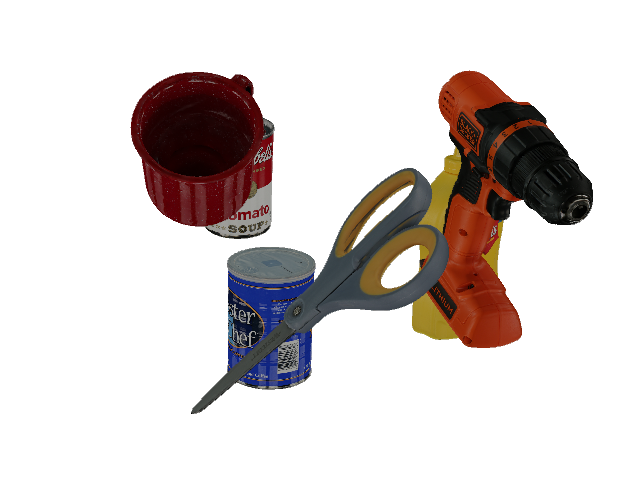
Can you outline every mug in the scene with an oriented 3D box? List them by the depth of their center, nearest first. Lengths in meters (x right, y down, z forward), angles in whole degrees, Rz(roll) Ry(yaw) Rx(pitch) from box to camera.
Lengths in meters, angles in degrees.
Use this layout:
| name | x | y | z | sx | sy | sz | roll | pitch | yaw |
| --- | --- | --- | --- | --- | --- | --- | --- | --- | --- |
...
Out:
| name | x | y | z | sx | sy | sz | roll | pitch | yaw |
| --- | --- | --- | --- | --- | --- | --- | --- | --- | --- |
| mug | -0.084 | -0.072 | 0.788 | 0.093 | 0.117 | 0.081 | 26 | -26 | 7 |

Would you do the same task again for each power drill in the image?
| name | x | y | z | sx | sy | sz | roll | pitch | yaw |
| --- | --- | --- | --- | --- | --- | --- | --- | --- | --- |
| power drill | 0.135 | -0.013 | 0.808 | 0.057 | 0.188 | 0.184 | -5 | 35 | -18 |

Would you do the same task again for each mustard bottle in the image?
| name | x | y | z | sx | sy | sz | roll | pitch | yaw |
| --- | --- | --- | --- | --- | --- | --- | --- | --- | --- |
| mustard bottle | 0.136 | -0.005 | 1.029 | 0.096 | 0.192 | 0.058 | -10 | 19 | -36 |

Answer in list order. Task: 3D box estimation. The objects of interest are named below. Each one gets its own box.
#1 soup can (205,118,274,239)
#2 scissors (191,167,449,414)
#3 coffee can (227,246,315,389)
| name | x | y | z | sx | sy | sz | roll | pitch | yaw |
| --- | --- | --- | --- | --- | --- | --- | --- | --- | --- |
| soup can | -0.079 | -0.061 | 1.015 | 0.068 | 0.102 | 0.068 | 2 | 26 | -1 |
| scissors | 0.002 | 0.046 | 0.613 | 0.016 | 0.202 | 0.096 | 35 | 5 | -35 |
| coffee can | -0.059 | 0.090 | 1.259 | 0.103 | 0.140 | 0.103 | 2 | 20 | -1 |
